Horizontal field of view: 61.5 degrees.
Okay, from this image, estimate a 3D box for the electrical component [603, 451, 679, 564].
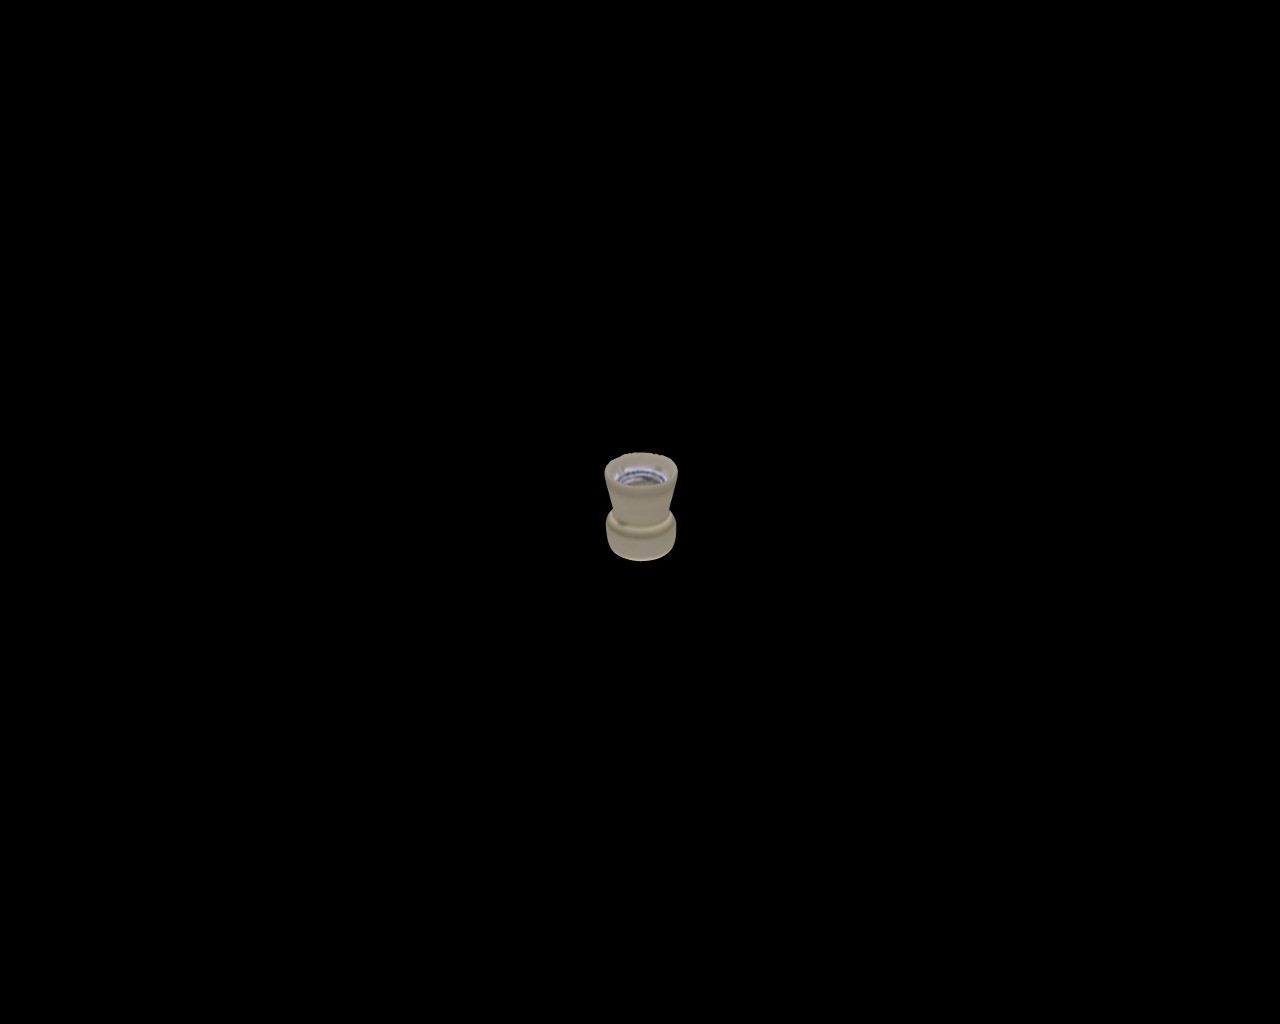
[{"bbox_3d":[0.001,-0.003,0.650,0.045,0.055,0.045,0,31,0],"label":"electrical component"}]
